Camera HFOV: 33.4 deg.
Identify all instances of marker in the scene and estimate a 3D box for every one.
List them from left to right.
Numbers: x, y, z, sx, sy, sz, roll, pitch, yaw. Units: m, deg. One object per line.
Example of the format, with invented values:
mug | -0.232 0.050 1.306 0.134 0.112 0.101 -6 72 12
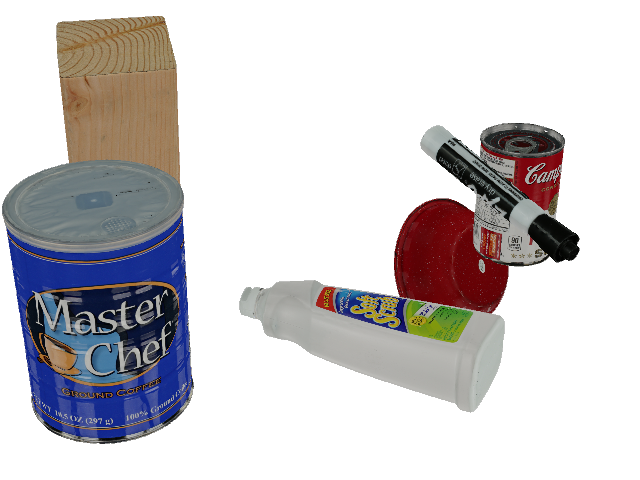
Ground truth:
marker | 0.102 -0.027 0.610 0.020 0.020 0.121 0 35 -45

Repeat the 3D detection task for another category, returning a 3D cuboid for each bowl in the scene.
bowl | 0.159 0.030 1.188 0.161 0.162 0.055 0 -5 -39

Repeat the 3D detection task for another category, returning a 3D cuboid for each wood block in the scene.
wood block | -0.169 -0.076 0.910 0.090 0.206 0.090 -6 40 -12

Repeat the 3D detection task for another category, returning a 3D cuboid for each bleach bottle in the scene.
bleach bottle | 0.037 0.085 0.995 0.251 0.068 0.102 11 26 22

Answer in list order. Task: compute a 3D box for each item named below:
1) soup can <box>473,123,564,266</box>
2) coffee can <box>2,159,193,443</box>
soup can | 0.163 -0.038 0.886 0.068 0.102 0.068 0 27 0
coffee can | -0.131 0.036 0.646 0.103 0.140 0.103 1 30 -1
